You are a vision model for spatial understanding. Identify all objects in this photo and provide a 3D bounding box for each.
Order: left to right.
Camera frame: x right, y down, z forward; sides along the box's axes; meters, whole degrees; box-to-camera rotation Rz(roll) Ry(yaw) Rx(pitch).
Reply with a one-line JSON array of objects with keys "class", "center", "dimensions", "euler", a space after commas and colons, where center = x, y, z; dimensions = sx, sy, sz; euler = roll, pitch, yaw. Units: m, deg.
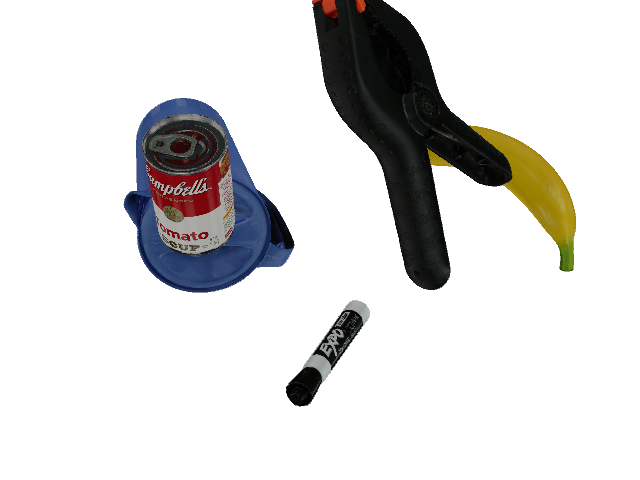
[{"class": "soup can", "center": [-0.107, -0.045, 0.880], "dimensions": [0.068, 0.068, 0.102], "euler": [0, -40, 1]}, {"class": "pitcher", "center": [-0.128, -0.057, 1.150], "dimensions": [0.145, 0.149, 0.243], "euler": [-21, 32, -1]}, {"class": "marker", "center": [0.006, 0.077, 0.732], "dimensions": [0.020, 0.020, 0.121], "euler": [0, 25, 24]}, {"class": "clamp", "center": [0.045, -0.059, 0.590], "dimensions": [0.039, 0.171, 0.120], "euler": [-21, 31, 37]}, {"class": "banana", "center": [0.146, -0.054, 0.884], "dimensions": [0.037, 0.070, 0.198], "euler": [6, 28, -44]}]
